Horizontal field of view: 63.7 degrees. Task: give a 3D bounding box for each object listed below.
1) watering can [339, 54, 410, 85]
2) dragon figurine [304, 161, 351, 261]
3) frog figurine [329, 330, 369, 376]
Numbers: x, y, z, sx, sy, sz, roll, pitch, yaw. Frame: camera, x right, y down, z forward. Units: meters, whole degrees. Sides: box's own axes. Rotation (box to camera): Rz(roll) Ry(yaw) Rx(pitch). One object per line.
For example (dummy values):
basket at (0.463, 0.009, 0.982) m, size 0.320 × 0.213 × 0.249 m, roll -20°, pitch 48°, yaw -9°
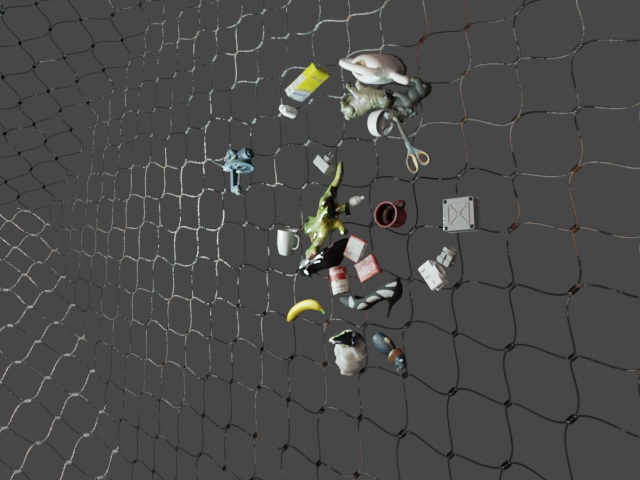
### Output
watering can at (0.232, -0.607, 1.855) m, size 0.351 × 0.226 × 0.102 m, roll 31°, pitch 124°, yaw 36°
dragon figurine at (0.006, -0.102, 2.027) m, size 0.239 × 0.121 × 0.420 m, roll -30°, pitch 42°, yaw 44°
frog figurine at (0.115, 0.415, 1.876) m, size 0.137 × 0.125 × 0.157 m, roll -6°, pitch 115°, yaw 31°
